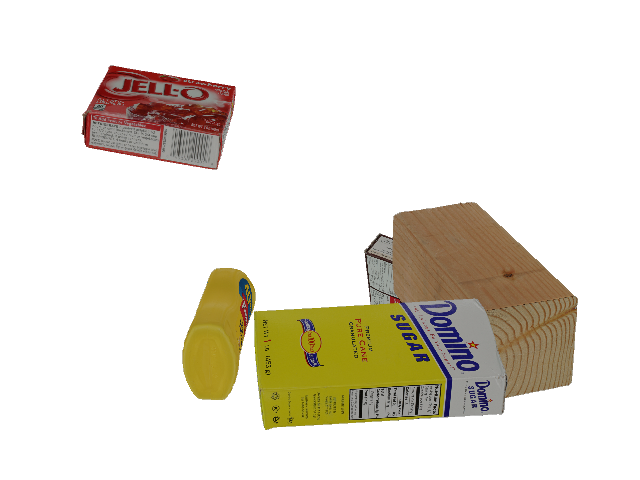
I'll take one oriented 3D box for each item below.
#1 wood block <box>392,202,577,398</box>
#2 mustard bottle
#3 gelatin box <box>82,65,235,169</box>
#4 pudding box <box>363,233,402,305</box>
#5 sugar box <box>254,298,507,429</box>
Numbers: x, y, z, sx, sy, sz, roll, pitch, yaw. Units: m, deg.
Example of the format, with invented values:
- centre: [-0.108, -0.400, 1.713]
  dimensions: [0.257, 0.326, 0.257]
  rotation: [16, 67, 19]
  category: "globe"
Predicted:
- centre: [0.141, 0.048, 0.970]
  dimensions: [0.090, 0.090, 0.206]
  rotation: [-9, 26, -13]
  category: "wood block"
- centre: [-0.107, 0.085, 1.178]
  dimensions: [0.058, 0.096, 0.191]
  rotation: [1, 27, 4]
  category: "mustard bottle"
- centre: [-0.105, -0.083, 0.703]
  dimensions: [0.089, 0.030, 0.073]
  rotation: [10, 32, -2]
  category: "gelatin box"
- centre: [0.106, 0.051, 1.181]
  dimensions: [0.114, 0.090, 0.039]
  rotation: [20, 47, 28]
  category: "pudding box"
- centre: [0.041, 0.088, 0.787]
  dimensions: [0.176, 0.048, 0.093]
  rotation: [-6, 35, -3]
  category: "sugar box"
